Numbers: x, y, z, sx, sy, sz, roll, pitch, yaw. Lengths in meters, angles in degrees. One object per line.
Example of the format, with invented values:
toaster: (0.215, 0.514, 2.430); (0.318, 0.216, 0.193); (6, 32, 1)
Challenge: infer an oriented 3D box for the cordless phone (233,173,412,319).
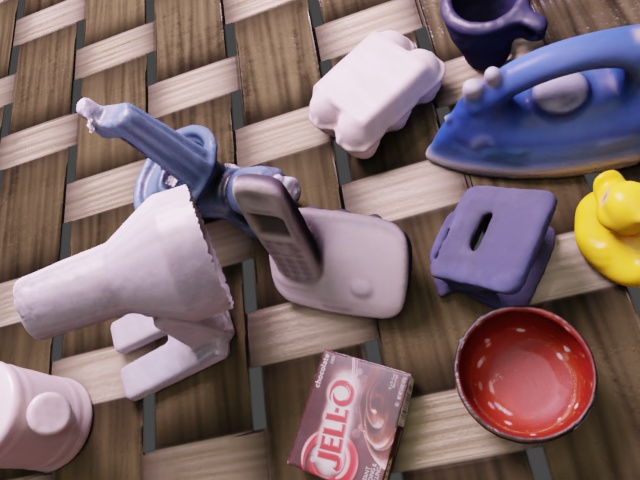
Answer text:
cordless phone: (0.005, 0.002, 0.532); (0.147, 0.185, 0.094); (5, 69, 21)

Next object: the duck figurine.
duck figurine: (0.271, -0.014, 0.506); (0.077, 0.086, 0.104); (-23, 62, 8)

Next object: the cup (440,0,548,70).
cup: (0.192, -0.227, 0.621); (0.117, 0.095, 0.092); (36, 82, 28)

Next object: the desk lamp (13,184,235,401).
desk lamp: (-0.160, 0.059, 0.546); (0.203, 0.214, 0.117); (-28, 61, 5)

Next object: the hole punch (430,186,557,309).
hole punch: (0.158, 0.004, 0.533); (0.100, 0.091, 0.109); (21, 75, 25)

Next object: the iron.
iron: (0.221, -0.138, 0.546); (0.257, 0.142, 0.118); (-11, 64, 14)

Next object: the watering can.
watering can: (-0.319, 0.168, 0.563); (0.172, 0.194, 0.101); (-24, 62, 8)

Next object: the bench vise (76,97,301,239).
bench vise: (-0.128, -0.084, 0.594); (0.207, 0.220, 0.121); (-9, 65, 15)

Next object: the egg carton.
egg carton: (0.063, -0.168, 0.653); (0.150, 0.069, 0.107); (-45, 61, -4)
